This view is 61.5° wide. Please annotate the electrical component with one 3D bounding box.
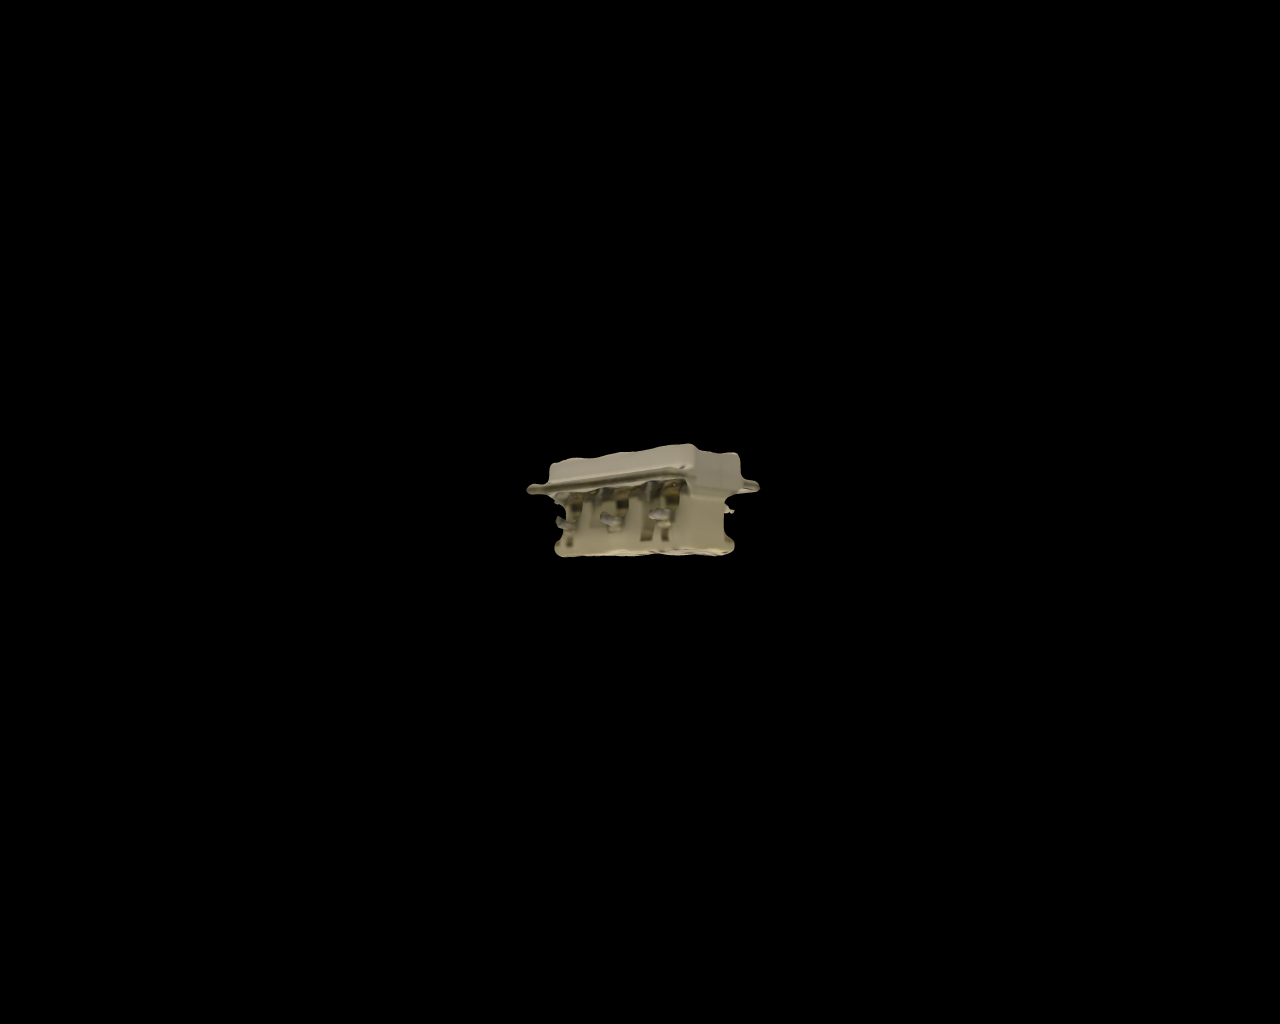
[{"bbox_3d":[0.001,-0.003,0.650,0.121,0.063,0.079,-4,-6,43],"label":"electrical component"}]
